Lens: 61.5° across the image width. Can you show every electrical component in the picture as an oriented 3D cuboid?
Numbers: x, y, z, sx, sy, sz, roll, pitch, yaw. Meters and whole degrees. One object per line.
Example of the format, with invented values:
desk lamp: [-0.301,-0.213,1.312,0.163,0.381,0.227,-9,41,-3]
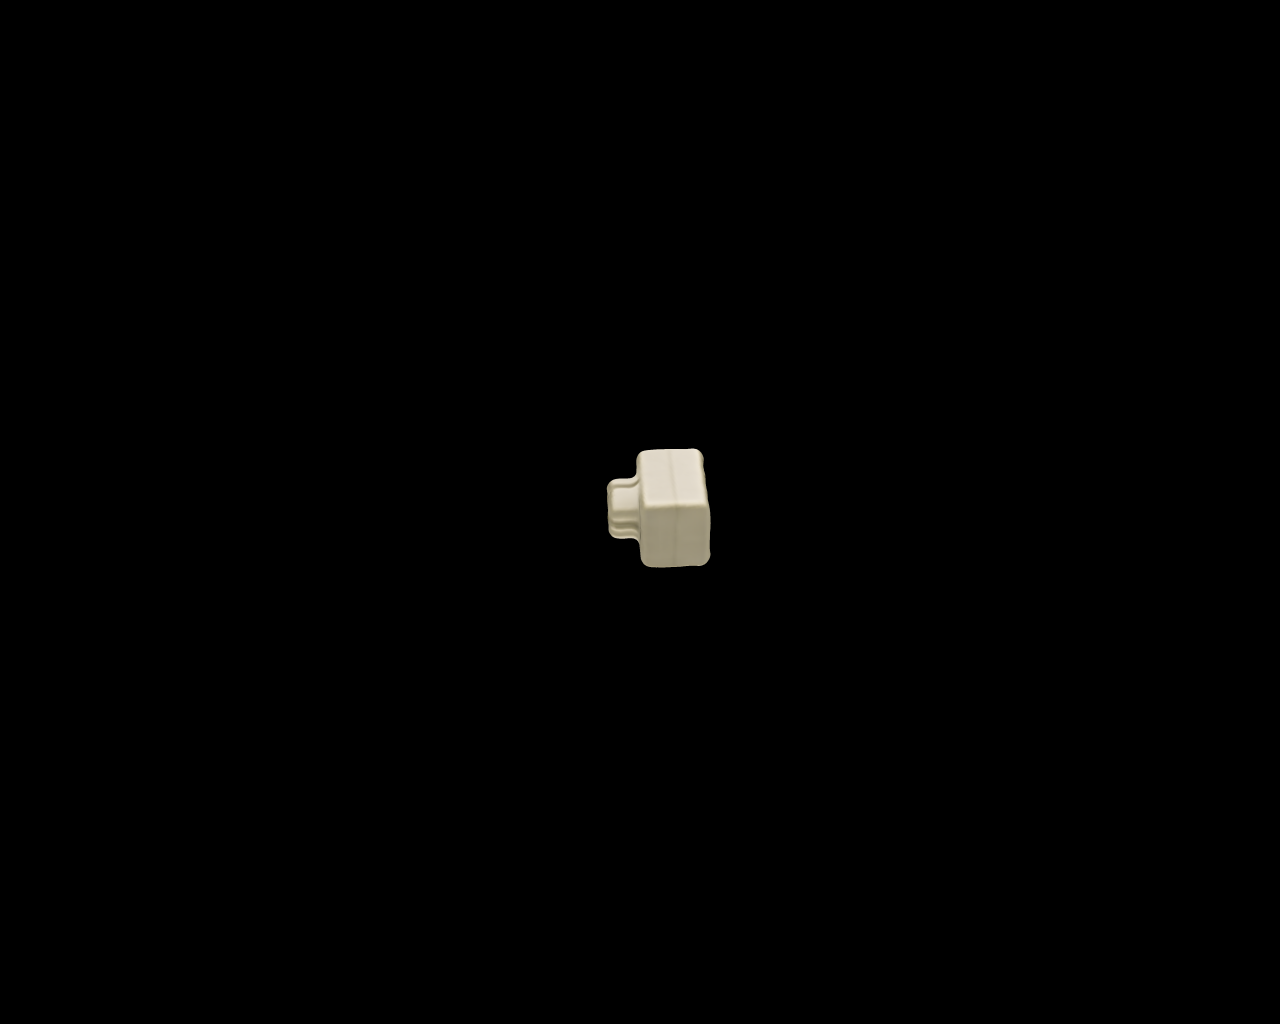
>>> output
electrical component: [0.001,-0.003,0.650,0.077,0.047,0.066,-1,35,-2]
